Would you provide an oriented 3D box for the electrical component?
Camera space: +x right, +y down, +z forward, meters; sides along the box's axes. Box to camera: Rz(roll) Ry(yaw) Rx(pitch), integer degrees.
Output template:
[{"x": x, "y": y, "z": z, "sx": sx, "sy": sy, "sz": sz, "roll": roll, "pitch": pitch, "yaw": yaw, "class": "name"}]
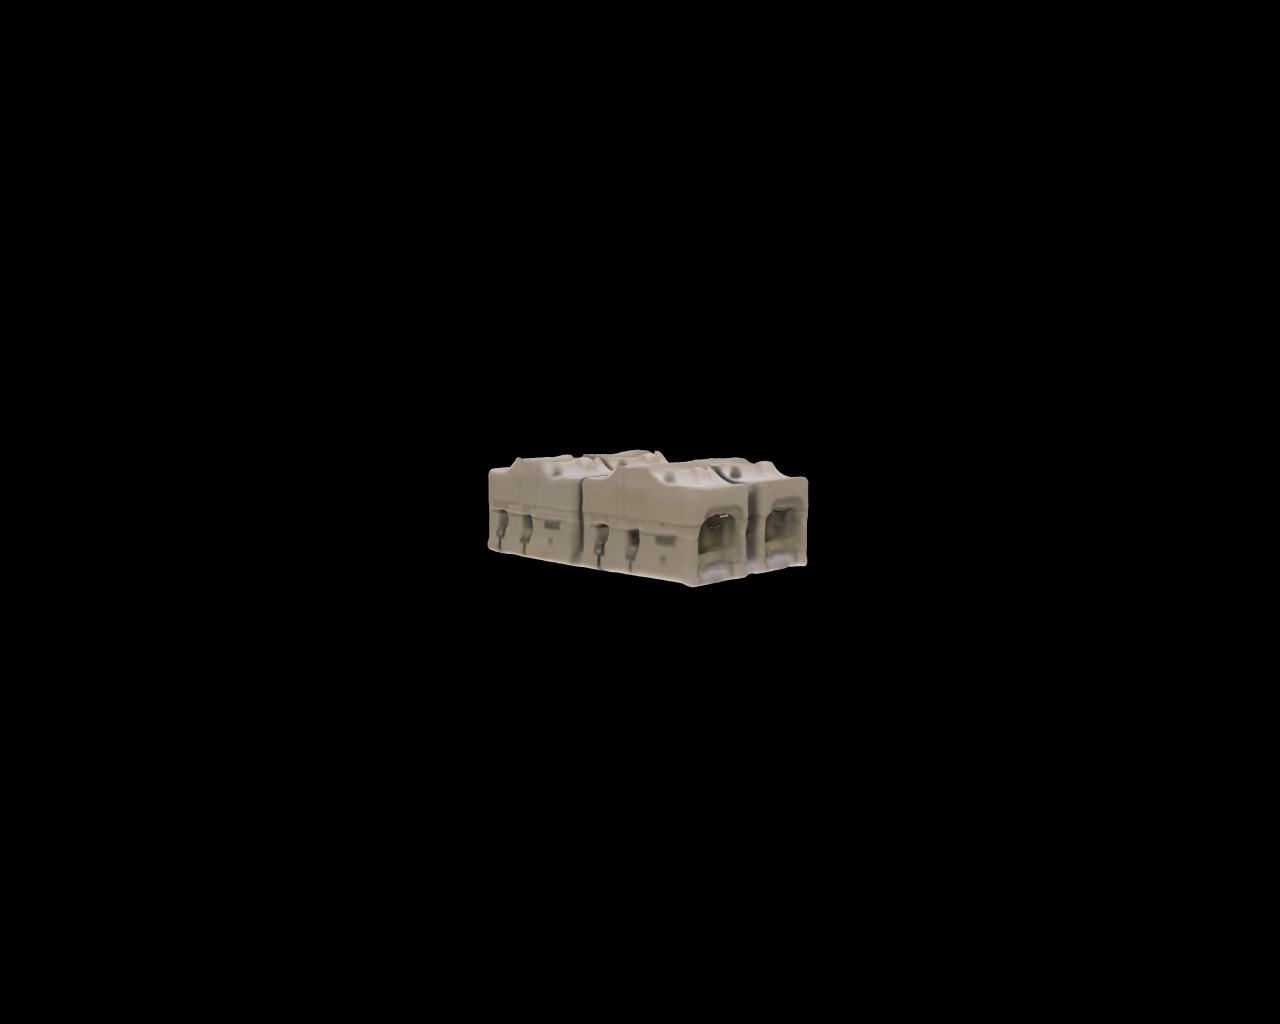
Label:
[{"x": 0.001, "y": -0.003, "z": 0.650, "sx": 0.105, "sy": 0.060, "sz": 0.186, "roll": -6, "pitch": 9, "yaw": -43, "class": "electrical component"}]
